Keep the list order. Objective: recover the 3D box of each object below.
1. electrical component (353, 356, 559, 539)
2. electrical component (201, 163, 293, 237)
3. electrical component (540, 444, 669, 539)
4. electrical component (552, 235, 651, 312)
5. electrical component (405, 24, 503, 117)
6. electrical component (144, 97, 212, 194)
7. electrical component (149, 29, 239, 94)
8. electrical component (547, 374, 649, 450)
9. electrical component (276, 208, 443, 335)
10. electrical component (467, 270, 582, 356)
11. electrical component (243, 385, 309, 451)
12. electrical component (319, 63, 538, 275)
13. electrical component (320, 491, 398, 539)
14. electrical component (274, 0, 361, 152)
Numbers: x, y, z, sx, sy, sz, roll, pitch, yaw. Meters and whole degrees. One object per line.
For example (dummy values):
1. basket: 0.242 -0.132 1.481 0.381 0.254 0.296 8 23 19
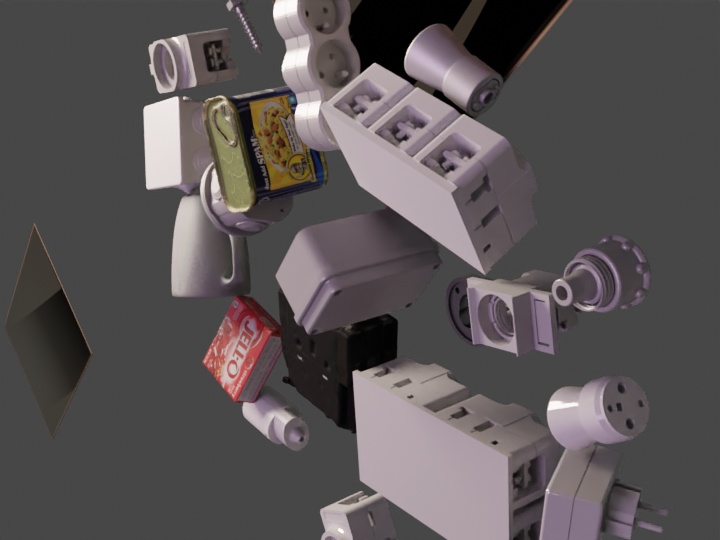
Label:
1. electrical component: 0.076 0.150 0.862 0.186 0.060 0.105 23 123 50
2. electrical component: -0.104 -0.074 1.009 0.051 0.080 0.080 -16 91 52
3. electrical component: 0.170 0.160 0.732 0.077 0.066 0.047 13 119 21
4. electrical component: 0.150 0.007 0.683 0.048 0.062 0.048 30 128 47
5. electrical component: 0.069 -0.138 0.757 0.065 0.044 0.044 44 138 29
6. electrical component: -0.183 -0.129 1.113 0.100 0.048 0.099 0 92 56
7. electrical component: -0.169 -0.205 1.064 0.089 0.056 0.050 5 109 55
8. electrical component: 0.161 0.096 0.726 0.055 0.045 0.045 -29 81 56
9. electrical component: 0.000 0.000 0.857 0.057 0.113 0.078 61 146 22
10. electrical component: 0.114 0.027 0.745 0.081 0.064 0.042 14 117 54
11. electrical component: -0.083 0.157 1.117 0.081 0.043 0.043 31 129 46
12. electrical component: 0.051 -0.077 0.769 0.150 0.062 0.089 39 165 41
13. electrical component: 0.001 0.266 1.034 0.050 0.056 0.089 -14 93 57
14. electrical component: -0.040 -0.167 0.893 0.074 0.052 0.138 4 108 55
